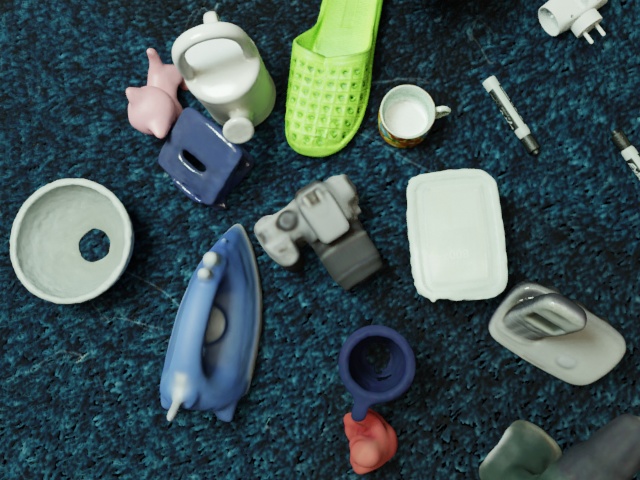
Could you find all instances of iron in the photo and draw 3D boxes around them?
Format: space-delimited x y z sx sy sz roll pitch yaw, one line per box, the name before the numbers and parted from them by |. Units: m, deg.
iron | -0.141 0.097 0.716 0.118 0.141 0.258 9 85 7

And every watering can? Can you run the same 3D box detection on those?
watering can | -0.116 -0.208 0.720 0.101 0.194 0.173 -38 82 1

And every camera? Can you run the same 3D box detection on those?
camera | 0.007 0.003 0.733 0.143 0.101 0.137 -33 82 1

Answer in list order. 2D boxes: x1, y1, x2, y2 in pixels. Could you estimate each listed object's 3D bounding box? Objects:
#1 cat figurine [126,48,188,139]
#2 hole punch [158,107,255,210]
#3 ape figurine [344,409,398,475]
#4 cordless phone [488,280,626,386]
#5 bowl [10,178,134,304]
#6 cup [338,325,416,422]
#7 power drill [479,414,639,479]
cat figurine | -0.220 -0.191 0.766 0.067 0.118 0.128 1 84 6
hole punch | -0.155 -0.106 0.765 0.108 0.091 0.101 39 89 8
ape figurine | 0.058 0.253 0.705 0.076 0.092 0.078 20 86 7
cordless phone | 0.282 0.108 0.653 0.147 0.185 0.094 28 87 8
bowl | -0.322 0.004 0.777 0.167 0.075 0.167 -1 84 5
cup | 0.067 0.163 0.713 0.091 0.095 0.118 19 86 7
power drill | 0.246 0.269 0.627 0.075 0.208 0.230 36 88 8
